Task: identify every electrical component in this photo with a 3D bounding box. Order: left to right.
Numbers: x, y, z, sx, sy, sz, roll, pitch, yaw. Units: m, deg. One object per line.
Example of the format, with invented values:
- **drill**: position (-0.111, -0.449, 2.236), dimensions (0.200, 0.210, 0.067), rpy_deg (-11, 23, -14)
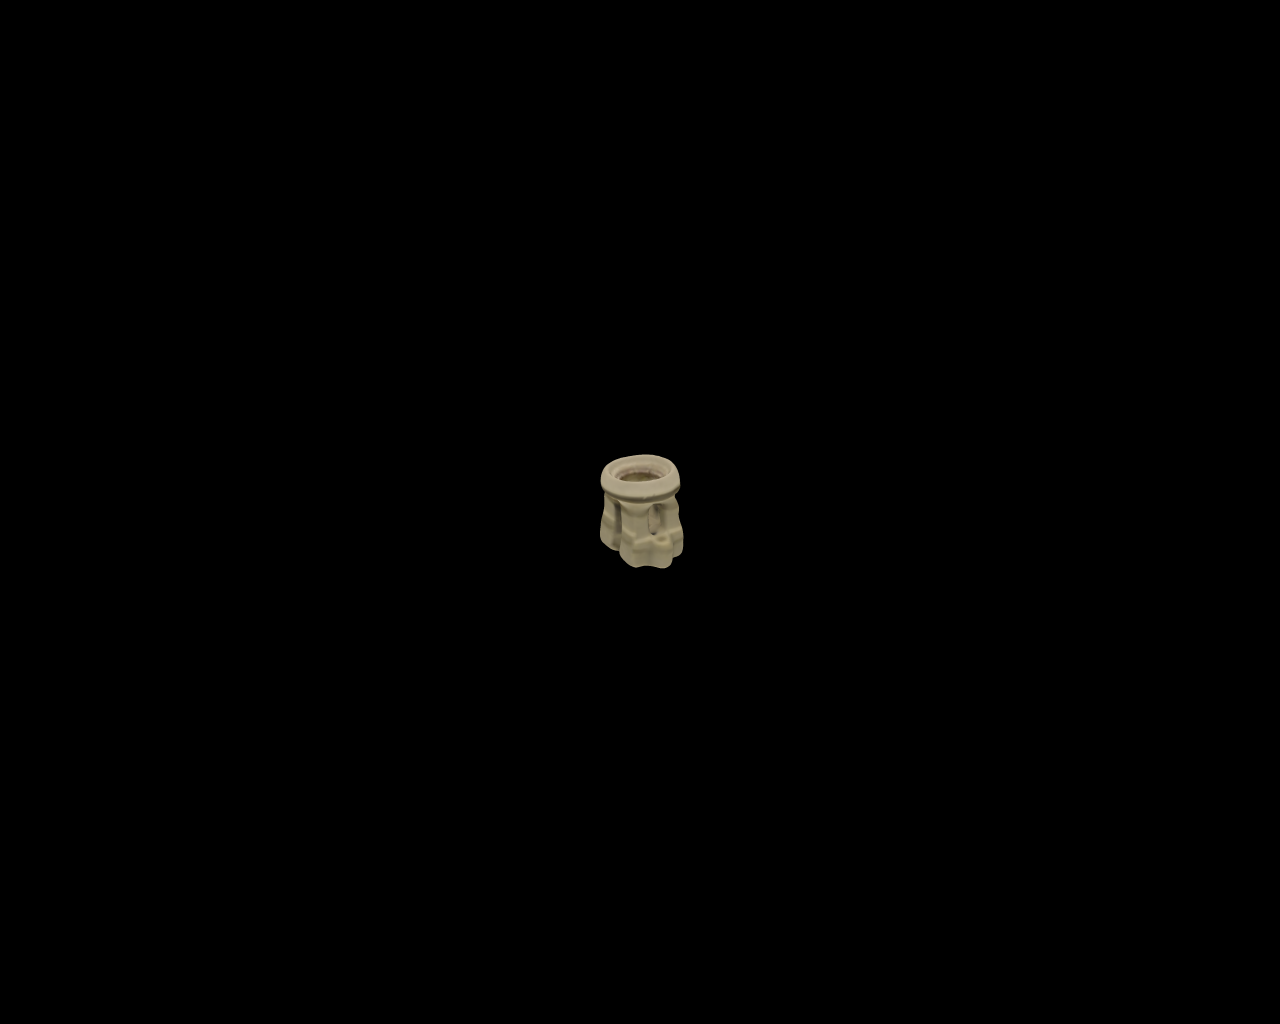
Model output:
- **electrical component**: position (0.001, -0.003, 0.650), dimensions (0.048, 0.055, 0.066), rpy_deg (-16, 31, -28)
